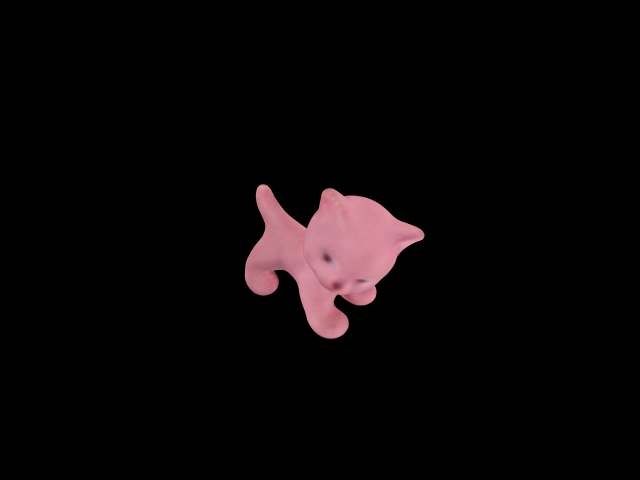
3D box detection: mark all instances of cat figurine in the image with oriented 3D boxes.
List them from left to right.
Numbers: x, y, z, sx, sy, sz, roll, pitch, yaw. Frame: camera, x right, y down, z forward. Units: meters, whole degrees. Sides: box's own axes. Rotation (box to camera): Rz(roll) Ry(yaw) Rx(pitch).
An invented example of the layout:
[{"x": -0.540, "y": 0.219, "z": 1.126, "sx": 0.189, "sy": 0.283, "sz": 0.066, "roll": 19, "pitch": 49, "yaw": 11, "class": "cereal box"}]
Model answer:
[{"x": 0.004, "y": 0.001, "z": 0.400, "sx": 0.127, "sy": 0.118, "sz": 0.067, "roll": 27, "pitch": 49, "yaw": 27, "class": "cat figurine"}]
